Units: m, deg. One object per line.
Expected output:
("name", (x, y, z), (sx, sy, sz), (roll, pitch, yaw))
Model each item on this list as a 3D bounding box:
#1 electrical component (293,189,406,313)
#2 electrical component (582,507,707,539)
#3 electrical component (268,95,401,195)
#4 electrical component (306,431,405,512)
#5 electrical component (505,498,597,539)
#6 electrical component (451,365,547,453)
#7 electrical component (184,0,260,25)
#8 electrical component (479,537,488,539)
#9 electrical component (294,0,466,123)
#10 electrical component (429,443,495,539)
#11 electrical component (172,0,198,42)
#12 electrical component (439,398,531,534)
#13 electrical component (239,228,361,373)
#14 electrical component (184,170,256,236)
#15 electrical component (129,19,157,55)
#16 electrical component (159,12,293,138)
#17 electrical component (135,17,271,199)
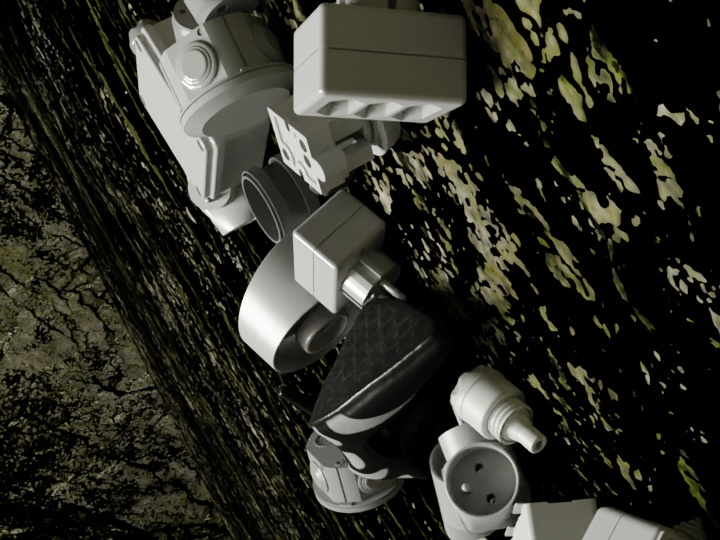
("electrical component", (0.000, 0.000, 0.692), (0.077, 0.047, 0.065), (40, 158, 17))
("electrical component", (0.130, 0.155, 0.498), (0.062, 0.096, 0.061), (34, 170, -16))
("electrical component", (-0.012, -0.077, 0.582), (0.066, 0.055, 0.048), (43, 156, 46))
("electrical component", (-0.005, 0.164, 0.920), (0.080, 0.080, 0.051), (36, 145, 55))
("electrical component", (0.111, 0.179, 0.619), (0.121, 0.079, 0.063), (89, 177, -58))
("electrical component", (0.081, 0.082, 0.609), (0.061, 0.035, 0.035), (39, 154, 45))
("electrical component", (-0.093, -0.182, 0.666), (0.055, 0.045, 0.045), (57, 163, 10))
("electrical component", (0.096, 0.247, 0.759), (0.108, 0.060, 0.108), (45, 165, 15))
("electrical component", (0.008, -0.108, 0.472), (0.047, 0.066, 0.076), (171, 99, -72))
("electrical component", (0.075, 0.153, 0.730), (0.043, 0.043, 0.081), (43, 156, 45))
("electrical component", (-0.103, -0.157, 0.737), (0.045, 0.045, 0.055), (51, 160, 30))
("electrical component", (0.071, 0.115, 0.651), (0.077, 0.044, 0.079), (52, -164, -68))
("electrical component", (-0.041, 0.023, 0.770), (0.064, 0.099, 0.099), (47, 159, 22))
("electrical component", (-0.120, -0.070, 0.898), (0.077, 0.044, 0.079), (61, -166, -3))
("electrical component", (-0.167, -0.182, 0.900), (0.061, 0.035, 0.035), (47, 159, 32))
("electrical component", (-0.082, -0.121, 0.677), (0.051, 0.080, 0.080), (64, 164, 8))
("electrical component", (-0.120, -0.125, 0.818), (0.108, 0.056, 0.108), (58, 163, 10))
